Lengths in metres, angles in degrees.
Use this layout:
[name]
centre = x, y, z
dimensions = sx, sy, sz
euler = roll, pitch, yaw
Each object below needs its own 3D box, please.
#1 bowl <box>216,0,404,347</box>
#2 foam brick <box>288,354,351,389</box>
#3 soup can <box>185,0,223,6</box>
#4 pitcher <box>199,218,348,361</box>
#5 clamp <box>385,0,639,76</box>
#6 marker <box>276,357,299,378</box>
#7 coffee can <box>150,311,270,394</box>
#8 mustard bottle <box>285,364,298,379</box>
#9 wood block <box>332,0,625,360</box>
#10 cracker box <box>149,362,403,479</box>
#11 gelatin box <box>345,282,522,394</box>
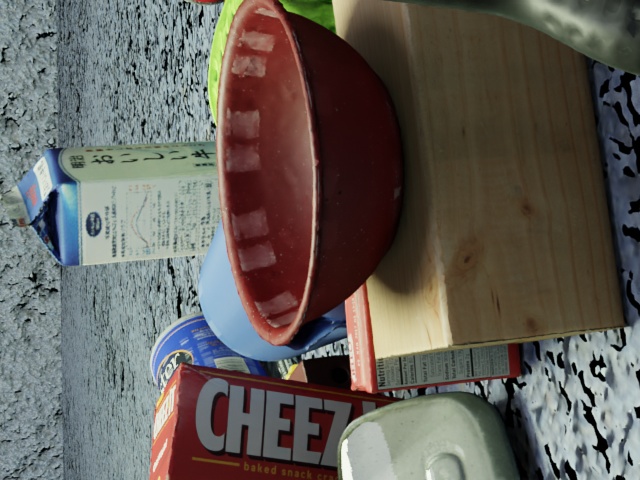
[bowl]
centre = -0.003, -0.033, 0.497
dimensions = 0.162, 0.055, 0.162
euler = 176, 90, -72
[foam brick]
centre = 0.013, 0.125, 0.755
dimensions = 0.051, 0.053, 0.078
euler = 117, 143, -55
[soup can]
centre = -0.102, -0.277, 0.985
dimensions = 0.102, 0.068, 0.068
euler = 116, 145, -54
[pitcher]
centre = -0.005, 0.001, 0.697
dimensions = 0.145, 0.149, 0.243
euler = 68, 161, 8
[clamp]
centre = 0.080, -0.089, 0.361
dimensions = 0.210, 0.164, 0.036
euler = 29, 129, 27
[marker]
centre = -0.022, 0.117, 0.904
dimensions = 0.121, 0.020, 0.020
euler = -113, 27, -42
[coffee can]
centre = -0.092, 0.144, 0.981
dimensions = 0.140, 0.102, 0.103
euler = -125, 37, -56
[mustard bottle]
centre = -0.016, 0.183, 0.803
dimensions = 0.096, 0.058, 0.191
euler = -42, 37, 47
[wood block]
centre = 0.069, -0.053, 0.507
dimensions = 0.091, 0.090, 0.206
euler = 153, 112, -69
[cracker box]
centre = -0.019, 0.189, 0.621
dimensions = 0.072, 0.164, 0.213
euler = 124, 152, -52
[gelatin box]
centre = 0.057, 0.039, 0.556
dimensions = 0.030, 0.089, 0.073
euler = 165, 101, -70
